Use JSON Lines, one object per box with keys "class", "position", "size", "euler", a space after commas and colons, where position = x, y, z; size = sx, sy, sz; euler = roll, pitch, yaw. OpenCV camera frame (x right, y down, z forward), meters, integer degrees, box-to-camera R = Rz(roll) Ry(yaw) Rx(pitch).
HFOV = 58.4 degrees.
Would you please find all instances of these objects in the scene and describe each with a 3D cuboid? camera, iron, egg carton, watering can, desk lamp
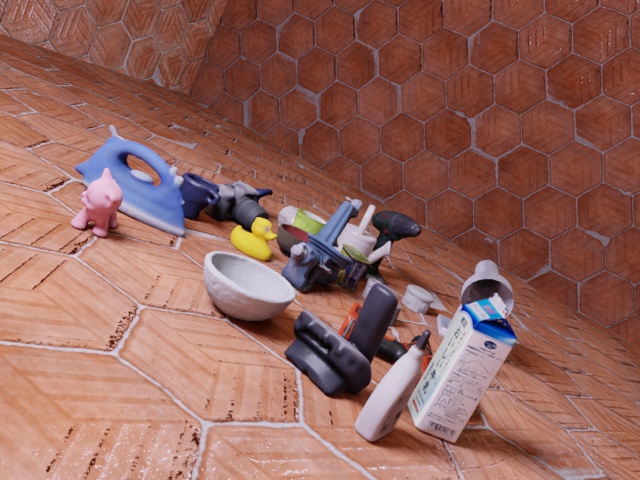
{"class": "camera", "position": [-0.202, -0.088, 1.469], "size": [0.136, 0.101, 0.144], "euler": [35, 15, 33]}
{"class": "iron", "position": [-0.368, -0.127, 1.200], "size": [0.258, 0.141, 0.119], "euler": [28, 13, 6]}
{"class": "egg carton", "position": [-0.048, -0.043, 1.667], "size": [0.151, 0.069, 0.107], "euler": [18, 16, -35]}
{"class": "watering can", "position": [0.109, -0.002, 1.538], "size": [0.173, 0.194, 0.101], "euler": [23, 13, -15]}
{"class": "desk lamp", "position": [0.378, 0.157, 1.405], "size": [0.118, 0.213, 0.203], "euler": [27, 13, 1]}

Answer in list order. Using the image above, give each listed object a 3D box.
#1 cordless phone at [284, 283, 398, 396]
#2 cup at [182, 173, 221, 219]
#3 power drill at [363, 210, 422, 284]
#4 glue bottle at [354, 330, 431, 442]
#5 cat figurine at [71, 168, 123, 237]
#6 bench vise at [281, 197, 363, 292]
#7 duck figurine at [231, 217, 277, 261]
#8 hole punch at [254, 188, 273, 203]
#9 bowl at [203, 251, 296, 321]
{"class": "cordless phone", "position": [0.040, 0.133, 0.894], "size": [0.147, 0.185, 0.094], "euler": [34, 15, 29]}
{"class": "cup", "position": [-0.284, -0.091, 1.333], "size": [0.117, 0.095, 0.092], "euler": [34, 15, 29]}
{"class": "power drill", "position": [0.185, 0.015, 1.591], "size": [0.076, 0.208, 0.229], "euler": [21, 14, -23]}
{"class": "glue bottle", "position": [0.112, 0.200, 0.804], "size": [0.037, 0.173, 0.078], "euler": [34, 15, 30]}
{"class": "cat figurine", "position": [-0.382, -0.072, 1.012], "size": [0.067, 0.118, 0.127], "euler": [23, 13, -15]}
{"class": "bench vise", "position": [0.022, 0.010, 1.261], "size": [0.121, 0.219, 0.208], "euler": [29, 13, 9]}
{"class": "duck figurine", "position": [-0.147, -0.012, 1.313], "size": [0.104, 0.086, 0.077], "euler": [28, 13, 5]}
{"class": "hole punch", "position": [-0.200, -0.122, 1.625], "size": [0.101, 0.091, 0.109], "euler": [29, 13, 11]}
{"class": "bowl", "position": [-0.130, 0.090, 0.975], "size": [0.167, 0.074, 0.167], "euler": [25, 13, -6]}
